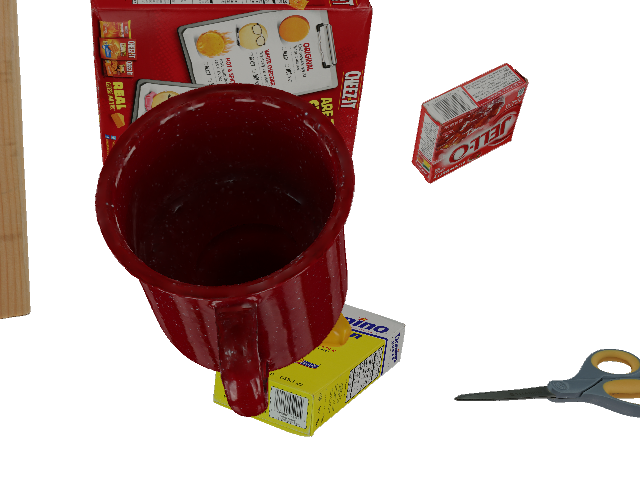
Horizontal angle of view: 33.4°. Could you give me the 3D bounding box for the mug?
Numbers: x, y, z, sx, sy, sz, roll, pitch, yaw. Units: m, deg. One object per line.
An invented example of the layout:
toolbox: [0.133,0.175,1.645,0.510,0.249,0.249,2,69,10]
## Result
mug: [-0.030,0.011,0.407,0.093,0.117,0.081,-9,-31,-1]

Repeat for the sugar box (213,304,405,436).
sugar box: [-0.005,0.103,0.916,0.093,0.048,0.176,17,25,24]

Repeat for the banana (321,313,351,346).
banana: [-0.040,0.019,0.686,0.069,0.037,0.198,-5,21,-14]

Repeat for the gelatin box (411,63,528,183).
gelatin box: [0.120,-0.094,0.856,0.089,0.030,0.073,-27,-29,-20]

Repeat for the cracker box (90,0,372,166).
cracker box: [-0.075,-0.141,0.874,0.213,0.072,0.164,-2,-42,-8]

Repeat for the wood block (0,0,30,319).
wood block: [-0.221,-0.061,0.602,0.090,0.206,0.090,-8,26,-26]

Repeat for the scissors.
scissors: [0.211,0.120,0.931,0.201,0.016,0.096,6,28,-4]
